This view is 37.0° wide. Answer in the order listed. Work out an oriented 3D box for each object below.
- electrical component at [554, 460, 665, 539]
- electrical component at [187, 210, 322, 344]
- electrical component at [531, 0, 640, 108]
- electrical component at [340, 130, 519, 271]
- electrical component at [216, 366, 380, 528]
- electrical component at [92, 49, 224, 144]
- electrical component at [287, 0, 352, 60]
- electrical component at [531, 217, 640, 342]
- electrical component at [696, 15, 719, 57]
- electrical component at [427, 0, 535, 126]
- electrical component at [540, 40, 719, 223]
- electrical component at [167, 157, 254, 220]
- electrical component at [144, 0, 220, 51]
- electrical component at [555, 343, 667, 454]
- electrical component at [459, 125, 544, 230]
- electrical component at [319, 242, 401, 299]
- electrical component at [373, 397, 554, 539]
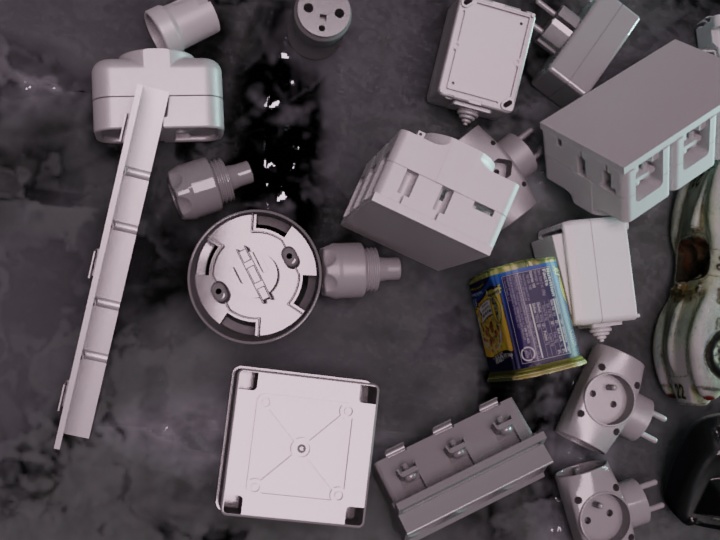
[{"bbox_3d":[0.201,0.187,0.845,0.079,0.044,0.077,-16,88,-10],"label":"electrical component"},{"bbox_3d":[-0.077,0.005,0.802,0.099,0.064,0.099,0,88,-1],"label":"electrical component"},{"bbox_3d":[0.167,-0.188,0.872,0.076,0.047,0.083,36,80,-5],"label":"electrical component"},{"bbox_3d":[0.048,-0.050,0.786,0.089,0.150,0.061,25,83,-7],"label":"electrical component"},{"bbox_3d":[-0.047,0.131,0.802,0.109,0.056,0.108,8,84,-9],"label":"electrical component"},{"bbox_3d":[-0.152,-0.130,0.809,0.095,0.054,0.059,-2,85,-10],"label":"electrical component"},{"bbox_3d":[-0.032,-0.192,0.834,0.045,0.055,0.045,1,85,-10],"label":"electrical component"},{"bbox_3d":[0.176,0.010,0.848,0.061,0.062,0.096,-5,86,-10],"label":"electrical component"},{"bbox_3d":[0.311,-0.179,0.899,0.081,0.042,0.063,-3,82,-11],"label":"electrical component"},{"bbox_3d":[0.092,-0.160,0.853,0.062,0.061,0.096,14,89,-8],"label":"electrical component"},{"bbox_3d":[0.228,-0.108,0.840,0.150,0.089,0.061,-32,135,-20],"label":"electrical component"},{"bbox_3d":[-0.112,-0.065,0.816,0.062,0.043,0.043,-20,88,-12],"label":"electrical component"},{"bbox_3d":[-0.136,-0.189,0.825,0.046,0.040,0.040,-29,90,-16],"label":"electrical component"},{"bbox_3d":[0.206,0.110,0.852,0.079,0.044,0.077,27,81,-6],"label":"electrical component"},{"bbox_3d":[0.113,-0.082,0.855,0.079,0.043,0.077,-38,92,-11],"label":"electrical component"},{"bbox_3d":[0.000,0.000,0.829,0.062,0.043,0.043,-2,85,-11],"label":"electrical component"},{"bbox_3d":[0.075,0.150,0.816,0.121,0.078,0.063,-24,67,-11],"label":"electrical component"}]
